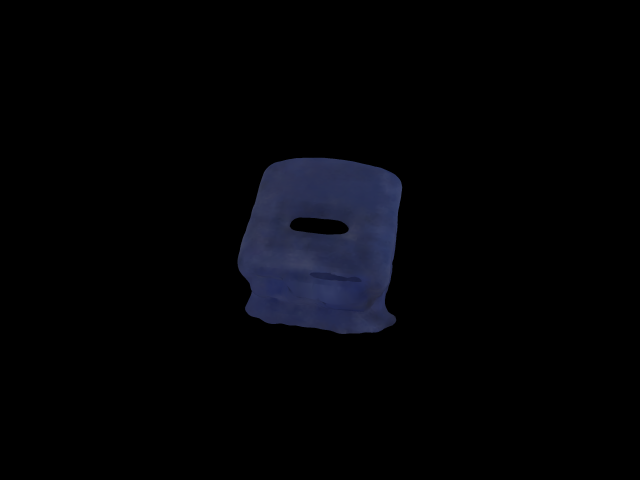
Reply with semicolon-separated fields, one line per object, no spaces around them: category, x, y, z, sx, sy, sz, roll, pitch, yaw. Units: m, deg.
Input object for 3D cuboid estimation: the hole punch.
hole punch;0.004;0.001;0.400;0.108;0.091;0.101;6;32;9
